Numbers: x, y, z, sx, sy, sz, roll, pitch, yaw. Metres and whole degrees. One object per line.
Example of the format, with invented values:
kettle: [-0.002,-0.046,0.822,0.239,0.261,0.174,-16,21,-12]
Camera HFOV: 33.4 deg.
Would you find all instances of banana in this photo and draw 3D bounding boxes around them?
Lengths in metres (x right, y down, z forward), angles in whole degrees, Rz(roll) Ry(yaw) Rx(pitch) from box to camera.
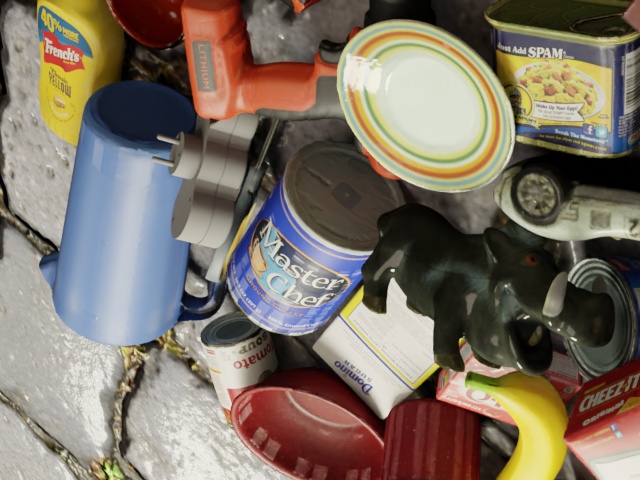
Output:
banana: [0.156,0.152,0.814,0.070,0.037,0.198,2,139,18]

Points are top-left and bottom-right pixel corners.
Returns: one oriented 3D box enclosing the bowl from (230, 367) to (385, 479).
bowl: [0.000,0.168,0.994,0.162,0.055,0.162,15,140,13]

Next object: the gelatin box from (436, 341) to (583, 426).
gelatin box: [0.145,0.108,0.818,0.089,0.030,0.073,20,137,-8]

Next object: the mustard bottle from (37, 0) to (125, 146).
mustard bottle: [-0.222,-0.181,0.991,0.096,0.058,0.192,37,137,26]

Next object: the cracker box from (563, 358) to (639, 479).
cracker box: [0.279,0.149,0.637,0.213,0.072,0.164,48,129,-7]

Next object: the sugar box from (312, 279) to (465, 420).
sugar box: [0.068,0.072,0.889,0.093,0.048,0.176,46,143,8]

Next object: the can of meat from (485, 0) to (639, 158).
can of meat: [0.156,-0.104,0.667,0.102,0.057,0.084,19,131,37]

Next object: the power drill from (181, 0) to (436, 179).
power drill: [-0.006,-0.138,0.772,0.188,0.057,0.184,14,129,21]

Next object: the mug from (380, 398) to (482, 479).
mug: [0.090,0.192,0.902,0.093,0.081,0.117,14,145,-6]

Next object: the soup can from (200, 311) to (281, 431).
soup can: [-0.073,0.129,1.052,0.069,0.068,0.102,7,121,42]

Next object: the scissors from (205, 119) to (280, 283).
scissors: [-0.055,-0.057,0.931,0.016,0.096,0.202,24,105,-1]

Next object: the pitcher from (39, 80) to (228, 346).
pitcher: [-0.168,-0.022,1.008,0.145,0.149,0.243,51,141,32]

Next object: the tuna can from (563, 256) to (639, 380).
tuna can: [0.199,0.054,0.721,0.086,0.033,0.086,177,90,-70]

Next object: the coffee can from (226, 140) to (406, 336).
coffee can: [-0.006,0.001,0.866,0.103,0.102,0.140,47,140,9]

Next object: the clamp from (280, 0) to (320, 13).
clamp: [-0.044,-0.252,0.777,0.171,0.039,0.120,52,146,-6]

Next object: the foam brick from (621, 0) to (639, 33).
foam brick: [0.218,-0.125,0.591,0.078,0.052,0.051,46,140,11]
